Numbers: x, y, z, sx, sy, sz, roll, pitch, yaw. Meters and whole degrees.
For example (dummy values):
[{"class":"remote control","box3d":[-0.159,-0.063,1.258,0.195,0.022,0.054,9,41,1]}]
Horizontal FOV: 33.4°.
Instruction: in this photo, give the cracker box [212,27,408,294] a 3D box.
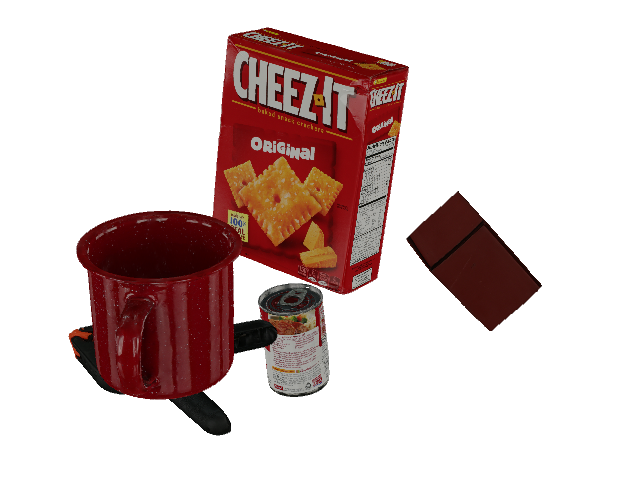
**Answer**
[{"class":"cracker box","box3d":[-0.017,-0.075,1.003,0.164,0.214,0.071,21,28,29]}]

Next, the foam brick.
[{"class":"foam brick","box3d":[0.109,0.016,0.760,0.078,0.051,0.053,44,8,-31]}]

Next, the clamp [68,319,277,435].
[{"class":"clamp","box3d":[-0.122,0.093,0.886,0.172,0.039,0.120,17,37,21]}]

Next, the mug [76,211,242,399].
[{"class":"mug","box3d":[-0.092,0.043,0.608,0.093,0.081,0.117,3,26,4]}]

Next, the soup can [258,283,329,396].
[{"class":"soup can","box3d":[-0.027,0.105,1.131,0.068,0.102,0.068,-4,24,2]}]
